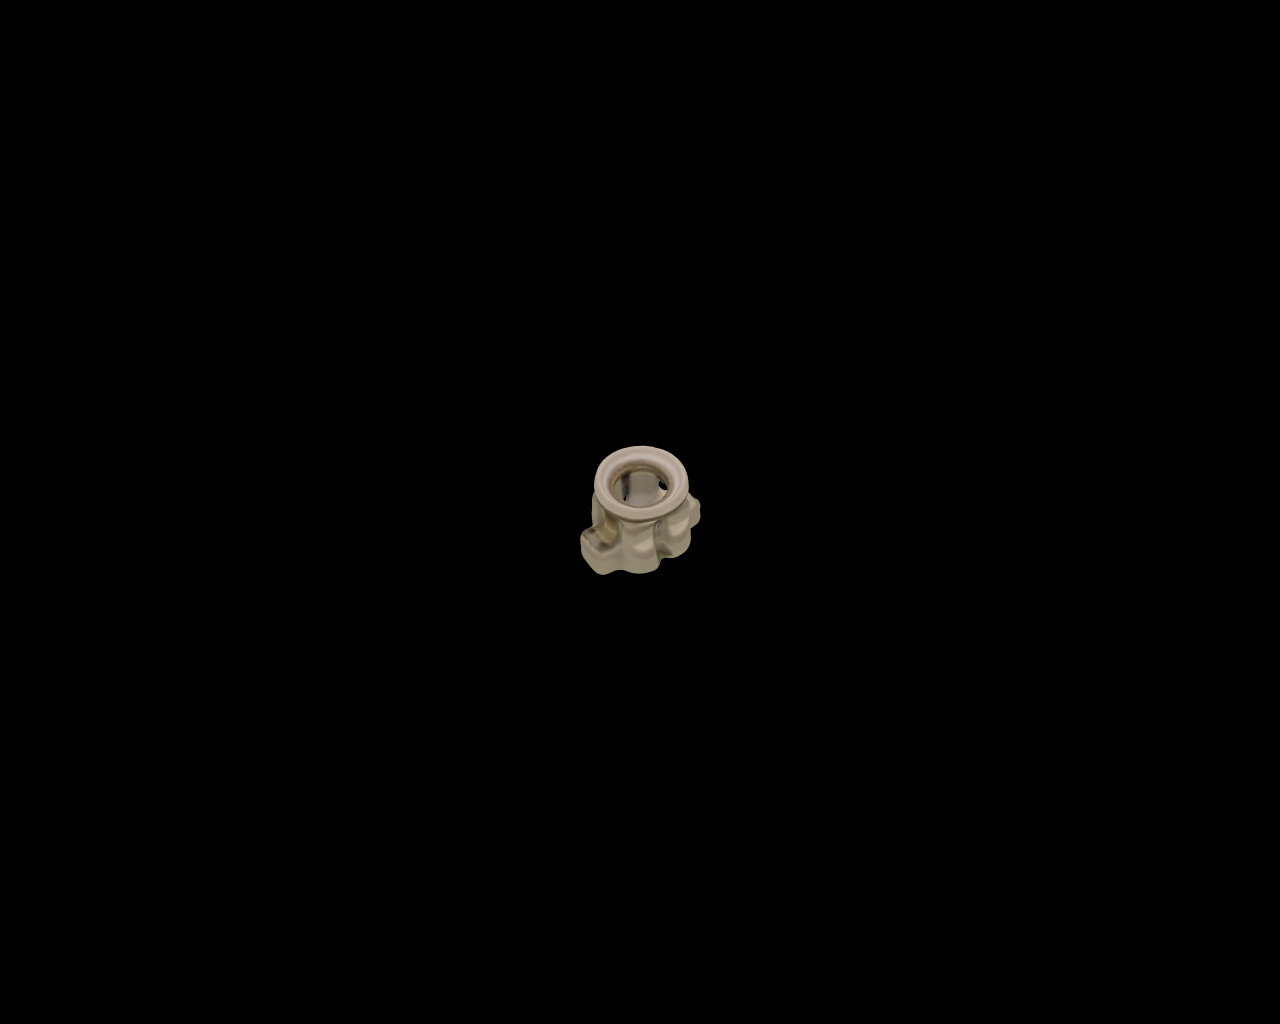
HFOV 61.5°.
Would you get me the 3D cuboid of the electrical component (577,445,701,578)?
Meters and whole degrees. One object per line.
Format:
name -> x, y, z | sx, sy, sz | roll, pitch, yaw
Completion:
electrical component -> 0.001, -0.003, 0.650 | 0.078, 0.056, 0.058 | -27, 53, -22
